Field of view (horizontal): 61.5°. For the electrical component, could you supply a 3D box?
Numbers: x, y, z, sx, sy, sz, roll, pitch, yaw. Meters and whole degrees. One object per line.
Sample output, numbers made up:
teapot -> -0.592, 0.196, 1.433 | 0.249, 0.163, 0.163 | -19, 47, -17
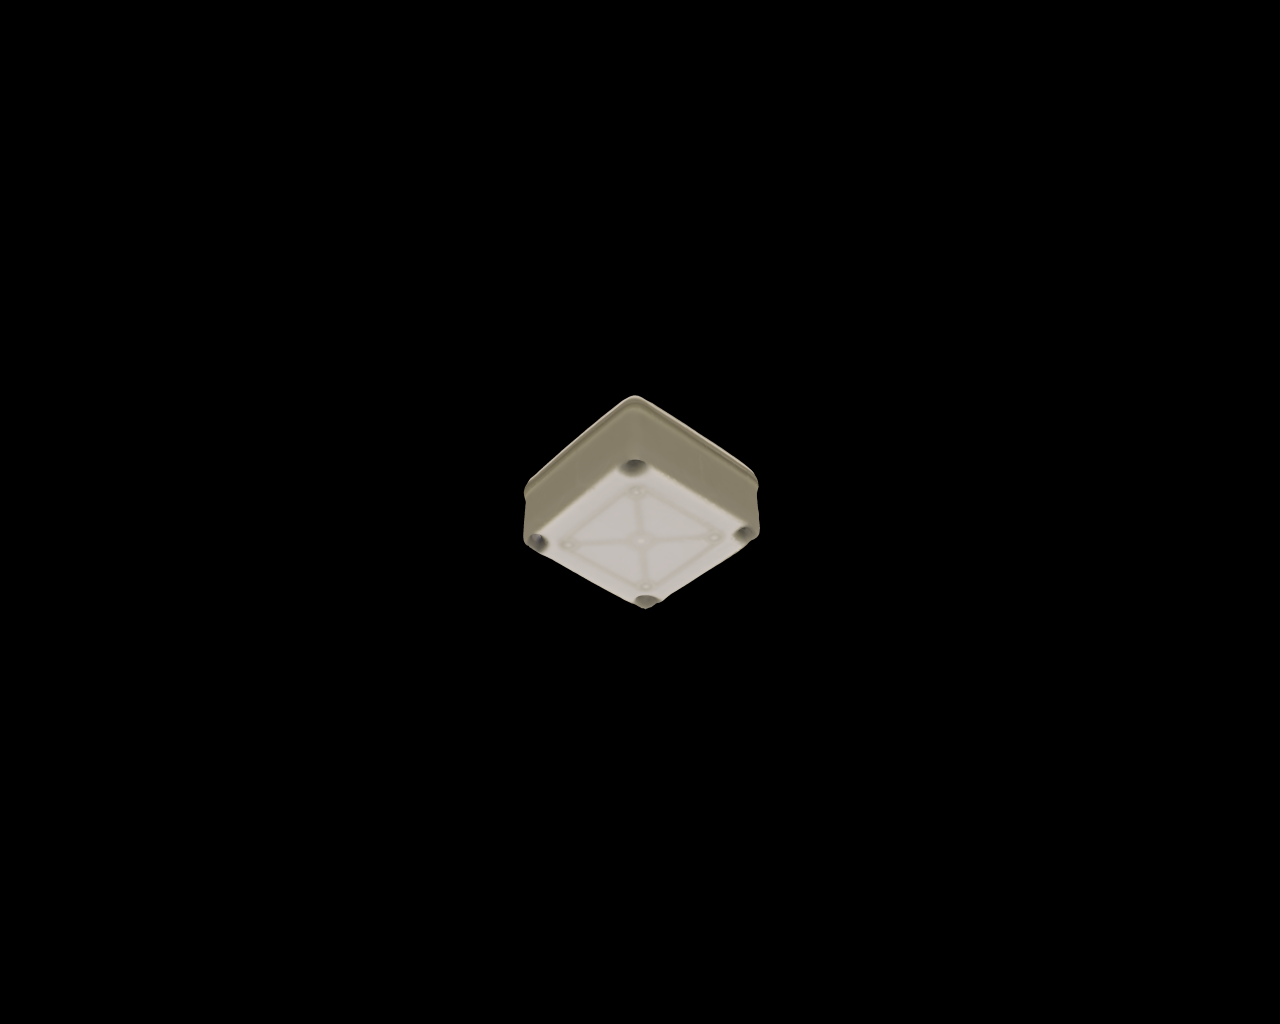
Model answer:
electrical component -> 0.001, -0.003, 0.650 | 0.108, 0.056, 0.108 | 31, -50, -30
